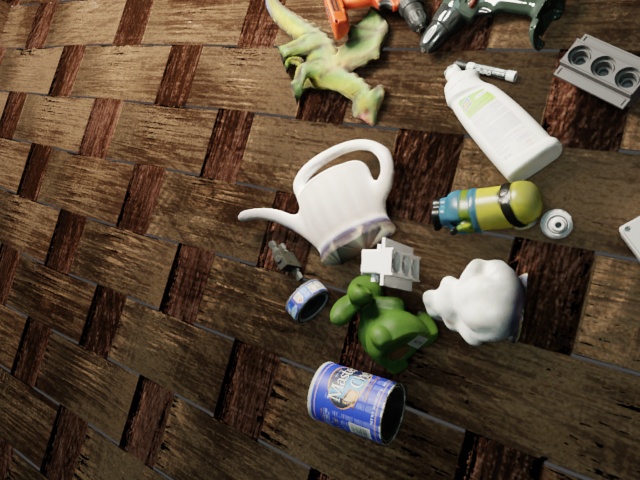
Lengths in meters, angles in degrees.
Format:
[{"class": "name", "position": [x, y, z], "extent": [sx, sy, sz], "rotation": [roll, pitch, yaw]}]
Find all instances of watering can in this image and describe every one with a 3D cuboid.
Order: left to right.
[{"class": "watering can", "position": [0.003, -0.051, 1.004], "extent": [0.345, 0.103, 0.228], "rotation": [-30, 66, 19]}]

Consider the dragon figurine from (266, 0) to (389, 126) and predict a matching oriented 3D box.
[{"class": "dragon figurine", "position": [0.028, -0.416, 1.103], "extent": [0.242, 0.120, 0.416], "rotation": [-18, 71, 7]}]

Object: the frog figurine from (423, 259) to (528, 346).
[{"class": "frog figurine", "position": [0.244, 0.096, 0.827], "extent": [0.159, 0.124, 0.136], "rotation": [8, 102, 20]}]
